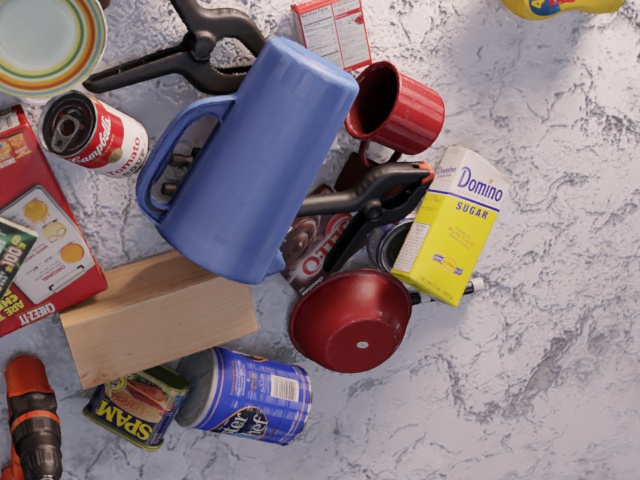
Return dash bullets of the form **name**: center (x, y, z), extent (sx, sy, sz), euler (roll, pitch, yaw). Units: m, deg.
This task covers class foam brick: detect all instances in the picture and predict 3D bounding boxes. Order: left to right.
- **foam brick**: center (0.066, -0.061, 1.263), extent (0.078, 0.053, 0.051), euler (23, 106, -32)

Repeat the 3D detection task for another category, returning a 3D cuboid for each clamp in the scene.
- **clamp**: center (-0.135, -0.197, 1.106), extent (0.209, 0.036, 0.165), euler (22, 106, -35)
- **clamp**: center (0.054, -0.031, 1.219), extent (0.171, 0.039, 0.120), euler (-22, 138, -2)

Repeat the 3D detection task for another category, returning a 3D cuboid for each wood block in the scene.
- **wood block**: center (-0.185, 0.079, 1.204), extent (0.206, 0.090, 0.091), euler (-18, 122, -14)

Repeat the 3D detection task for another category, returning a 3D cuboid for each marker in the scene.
- **marker**: center (0.158, 0.070, 1.396), extent (0.121, 0.020, 0.020), euler (-11, 120, -19)

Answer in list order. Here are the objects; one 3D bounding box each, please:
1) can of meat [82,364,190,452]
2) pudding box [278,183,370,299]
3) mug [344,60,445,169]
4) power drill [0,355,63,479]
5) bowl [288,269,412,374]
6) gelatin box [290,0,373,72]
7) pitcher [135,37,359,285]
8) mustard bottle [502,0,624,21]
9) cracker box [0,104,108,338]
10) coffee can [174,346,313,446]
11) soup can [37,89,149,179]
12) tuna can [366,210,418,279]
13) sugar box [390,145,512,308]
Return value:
- **can of meat**: center (-0.213, 0.185, 1.251), extent (0.102, 0.057, 0.084), euler (29, 102, 2)
- **pudding box**: center (-0.008, 0.001, 1.272), extent (0.113, 0.039, 0.090), euler (-39, 126, 0)
- **mug**: center (0.082, -0.134, 1.206), extent (0.081, 0.093, 0.117), euler (19, 93, -37)
- **power drill**: center (-0.321, 0.251, 1.190), extent (0.057, 0.184, 0.188), euler (0, 126, -22)
- **bowl**: center (0.045, 0.114, 1.328), extent (0.162, 0.055, 0.162), euler (-8, 129, -10)
- **gelatin box**: center (0.013, -0.224, 1.164), extent (0.073, 0.030, 0.089), euler (-21, 124, -11)
- **pitcher**: center (-0.071, -0.088, 1.113), extent (0.243, 0.145, 0.149), euler (-60, 155, 13)
- **mustard bottle**: center (0.261, -0.301, 1.217), extent (0.191, 0.058, 0.096), euler (-10, 121, -19)
- **cracker box**: center (-0.337, -0.012, 1.097), extent (0.164, 0.072, 0.213), euler (-24, 125, -9)
- **coffee can**: center (-0.095, 0.188, 1.296), extent (0.140, 0.103, 0.103), euler (17, 108, -31)
- **soup can**: center (-0.226, -0.104, 1.073), extent (0.068, 0.068, 0.102), euler (-50, 157, 7)
- **tuna can**: center (0.103, 0.005, 1.328), extent (0.086, 0.034, 0.086), euler (-11, 120, -19)
- **sugar box**: center (0.162, -0.016, 1.299), extent (0.093, 0.048, 0.176), euler (31, 82, -37)
